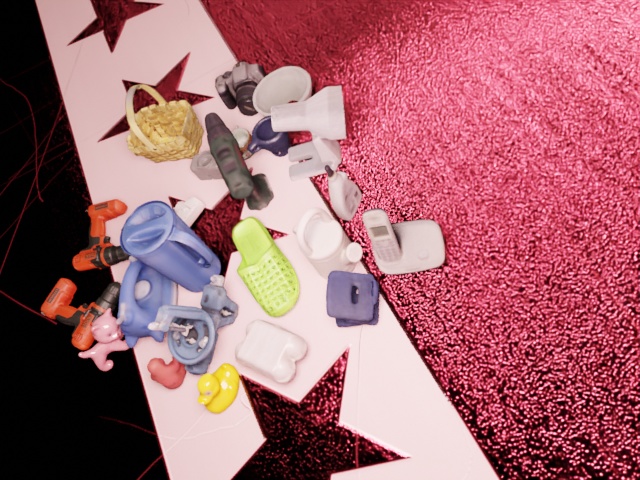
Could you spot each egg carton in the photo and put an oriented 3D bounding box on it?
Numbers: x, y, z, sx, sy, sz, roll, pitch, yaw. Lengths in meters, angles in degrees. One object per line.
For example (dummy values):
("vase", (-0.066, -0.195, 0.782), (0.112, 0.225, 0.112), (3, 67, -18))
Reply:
("egg carton", (-0.102, 0.230, 1.195), (0.149, 0.070, 0.107), (17, 70, 29))

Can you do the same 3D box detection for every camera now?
("camera", (-0.217, -0.411, 1.577), (0.143, 0.101, 0.136), (-17, 58, 13))

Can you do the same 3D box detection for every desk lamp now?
("desk lamp", (-0.014, -0.251, 1.337), (0.203, 0.214, 0.118), (-14, 58, 15))

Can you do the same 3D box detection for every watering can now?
("watering can", (0.012, 0.002, 1.198), (0.172, 0.195, 0.101), (1, 63, 23))

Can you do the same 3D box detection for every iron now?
("iron", (-0.418, 0.113, 1.345), (0.118, 0.142, 0.258), (-13, 59, 15))

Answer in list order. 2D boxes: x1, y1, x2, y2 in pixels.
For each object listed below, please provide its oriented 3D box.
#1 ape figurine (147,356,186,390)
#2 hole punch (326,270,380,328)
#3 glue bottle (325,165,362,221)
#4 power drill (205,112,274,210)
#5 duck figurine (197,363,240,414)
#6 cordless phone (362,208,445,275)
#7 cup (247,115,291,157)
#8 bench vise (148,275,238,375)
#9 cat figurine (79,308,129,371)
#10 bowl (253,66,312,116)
("ape figurine", (-0.340, 0.283, 1.249), (0.077, 0.092, 0.076), (-22, 57, 10))
("hole punch", (0.069, 0.117, 1.174), (0.101, 0.091, 0.108), (-7, 60, 19))
("glue bottle", (0.044, -0.115, 1.262), (0.037, 0.174, 0.078), (17, 70, 29))
("power drill", (-0.194, -0.171, 1.369), (0.075, 0.209, 0.229), (-29, 56, 5))
("duck figurine", (-0.219, 0.302, 1.193), (0.077, 0.086, 0.105), (15, 69, 28))
("cordless phone", (0.166, -0.009, 1.147), (0.147, 0.185, 0.094), (-12, 59, 16))
("cup", (-0.123, -0.245, 1.450), (0.118, 0.095, 0.091), (-43, 56, -5))
("bench vise", (-0.276, 0.162, 1.212), (0.121, 0.220, 0.207), (-7, 61, 19))
("cat figurine", (-0.504, 0.228, 1.330), (0.067, 0.118, 0.128), (34, 79, 33))
("bowl", (-0.089, -0.375, 1.520), (0.167, 0.075, 0.167), (-10, 60, 17))
